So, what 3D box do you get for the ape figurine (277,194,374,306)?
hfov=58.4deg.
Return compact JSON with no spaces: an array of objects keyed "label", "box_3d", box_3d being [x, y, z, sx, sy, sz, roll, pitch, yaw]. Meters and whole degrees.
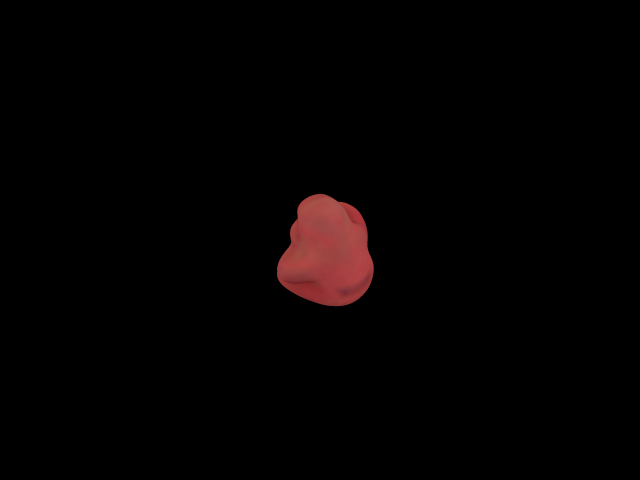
[{"label":"ape figurine","box_3d":[0.004,0.001,0.400,0.078,0.092,0.076,-28,62,-16]}]
